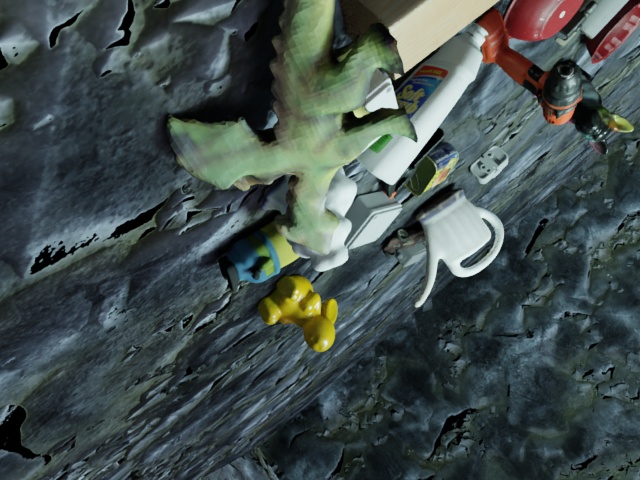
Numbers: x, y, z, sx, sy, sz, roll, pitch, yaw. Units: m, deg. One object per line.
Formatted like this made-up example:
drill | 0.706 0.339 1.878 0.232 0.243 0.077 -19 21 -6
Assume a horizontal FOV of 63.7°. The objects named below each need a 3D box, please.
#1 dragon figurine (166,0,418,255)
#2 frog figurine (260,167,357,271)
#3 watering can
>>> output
dragon figurine | -0.041 -0.131 0.535 0.243 0.125 0.401 -28 134 0
frog figurine | 0.002 -0.038 0.746 0.136 0.161 0.122 -45 161 15
watering can | 0.330 0.004 1.341 0.351 0.225 0.103 -32 175 -21
